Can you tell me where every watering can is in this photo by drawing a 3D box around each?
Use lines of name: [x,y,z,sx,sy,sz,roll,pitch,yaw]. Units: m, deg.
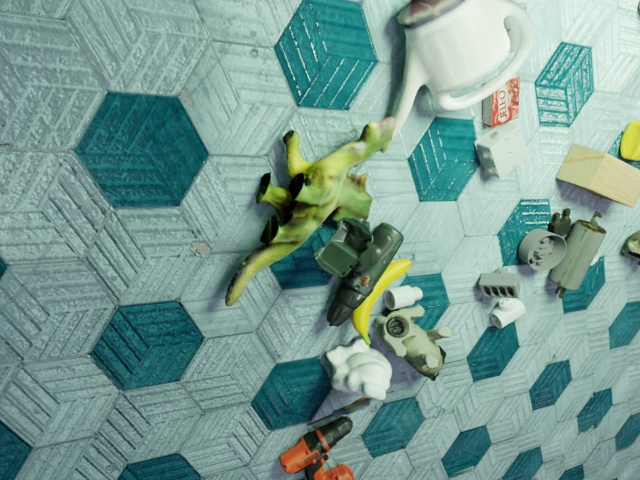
watering can: [0.203,-0.311,0.885,0.347,0.106,0.220,-32,120,4]

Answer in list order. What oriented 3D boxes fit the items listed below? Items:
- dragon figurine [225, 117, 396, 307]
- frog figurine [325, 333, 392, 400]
dragon figurine: [0.003,-0.046,0.910,0.242,0.124,0.405,12,116,-41]
frog figurine: [0.093,0.284,1.065,0.137,0.162,0.121,3,114,-30]
